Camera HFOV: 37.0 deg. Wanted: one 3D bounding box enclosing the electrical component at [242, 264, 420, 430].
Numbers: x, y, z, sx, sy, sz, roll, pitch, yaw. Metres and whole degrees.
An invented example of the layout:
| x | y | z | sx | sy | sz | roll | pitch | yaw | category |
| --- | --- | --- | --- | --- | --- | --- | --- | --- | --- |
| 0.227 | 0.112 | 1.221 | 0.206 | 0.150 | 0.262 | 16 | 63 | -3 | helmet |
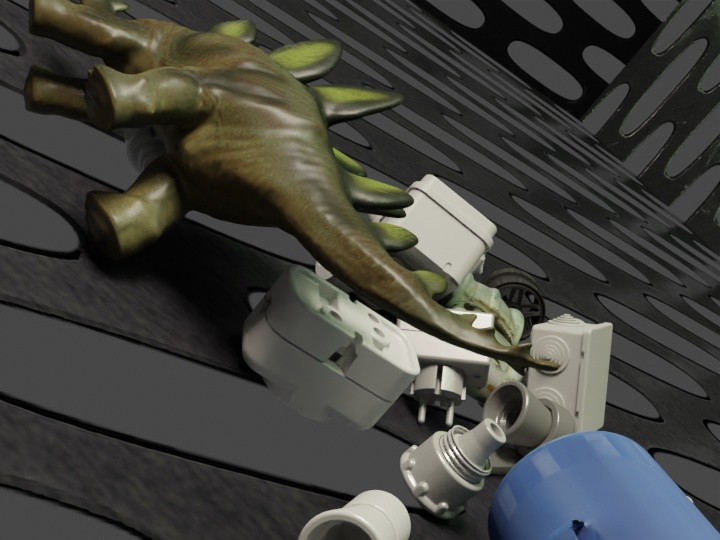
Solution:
| x | y | z | sx | sy | sz | roll | pitch | yaw | category |
| --- | --- | --- | --- | --- | --- | --- | --- | --- | --- |
| -0.020 | 0.049 | 0.637 | 0.095 | 0.059 | 0.053 | 33 | 19 | -19 | electrical component |

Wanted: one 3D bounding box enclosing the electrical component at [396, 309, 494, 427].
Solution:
| x | y | z | sx | sy | sz | roll | pitch | yaw | category |
| --- | --- | --- | --- | --- | --- | --- | --- | --- | --- |
| 0.055 | 0.070 | 0.738 | 0.066 | 0.076 | 0.047 | 6 | -25 | 6 | electrical component |

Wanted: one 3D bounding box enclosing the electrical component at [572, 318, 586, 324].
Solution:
| x | y | z | sx | sy | sz | roll | pitch | yaw | category |
| --- | --- | --- | --- | --- | --- | --- | --- | --- | --- |
| 0.204 | 0.068 | 1.076 | 0.046 | 0.040 | 0.040 | 4 | 39 | -53 | electrical component |

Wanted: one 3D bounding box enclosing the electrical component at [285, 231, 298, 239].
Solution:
| x | y | z | sx | sy | sz | roll | pitch | yaw | category |
| --- | --- | --- | --- | --- | --- | --- | --- | --- | --- |
| -0.054 | -0.054 | 0.851 | 0.040 | 0.040 | 0.078 | 29 | 29 | -31 | electrical component |

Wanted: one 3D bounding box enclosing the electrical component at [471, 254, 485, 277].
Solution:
| x | y | z | sx | sy | sz | roll | pitch | yaw | category |
| --- | --- | --- | --- | --- | --- | --- | --- | --- | --- |
| 0.075 | -0.029 | 1.036 | 0.100 | 0.048 | 0.099 | 38 | 18 | -4 | electrical component |

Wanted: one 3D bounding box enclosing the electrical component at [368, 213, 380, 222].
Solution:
| x | y | z | sx | sy | sz | roll | pitch | yaw | category |
| --- | --- | --- | --- | --- | --- | --- | --- | --- | --- |
| 0.029 | -0.035 | 0.972 | 0.040 | 0.040 | 0.078 | 21 | 26 | -46 | electrical component |

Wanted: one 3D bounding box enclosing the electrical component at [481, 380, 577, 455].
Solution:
| x | y | z | sx | sy | sz | roll | pitch | yaw | category |
| --- | --- | --- | --- | --- | --- | --- | --- | --- | --- |
| 0.121 | 0.109 | 0.767 | 0.055 | 0.045 | 0.045 | 30 | 20 | -29 | electrical component |

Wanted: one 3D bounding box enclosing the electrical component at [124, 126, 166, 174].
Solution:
| x | y | z | sx | sy | sz | roll | pitch | yaw | category |
| --- | --- | --- | --- | --- | --- | --- | --- | --- | --- |
| -0.142 | -0.083 | 0.747 | 0.040 | 0.040 | 0.078 | 29 | 21 | -30 | electrical component |

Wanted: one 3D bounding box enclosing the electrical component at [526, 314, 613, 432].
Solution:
| x | y | z | sx | sy | sz | roll | pitch | yaw | category |
| --- | --- | --- | --- | --- | --- | --- | --- | --- | --- |
| 0.168 | 0.086 | 0.868 | 0.048 | 0.099 | 0.100 | 6 | 3 | 24 | electrical component |

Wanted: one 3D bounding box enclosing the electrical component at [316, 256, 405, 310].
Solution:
| x | y | z | sx | sy | sz | roll | pitch | yaw | category |
| --- | --- | --- | --- | --- | --- | --- | --- | --- | --- |
| 0.000 | 0.000 | 0.822 | 0.055 | 0.045 | 0.045 | 28 | 21 | -31 | electrical component |

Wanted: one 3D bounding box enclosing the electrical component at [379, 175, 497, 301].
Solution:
| x | y | z | sx | sy | sz | roll | pitch | yaw | category |
| --- | --- | --- | --- | --- | --- | --- | --- | --- | --- |
| 0.052 | -0.021 | 0.866 | 0.078 | 0.057 | 0.113 | 39 | -19 | -3 | electrical component |

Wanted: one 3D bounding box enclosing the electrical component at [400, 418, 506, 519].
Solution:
| x | y | z | sx | sy | sz | roll | pitch | yaw | category |
| --- | --- | --- | --- | --- | --- | --- | --- | --- | --- |
| 0.058 | 0.112 | 0.633 | 0.048 | 0.062 | 0.048 | 39 | 22 | -19 | electrical component |

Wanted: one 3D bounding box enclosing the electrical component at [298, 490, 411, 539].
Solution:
| x | y | z | sx | sy | sz | roll | pitch | yaw | category |
| --- | --- | --- | --- | --- | --- | --- | --- | --- | --- |
| 0.001 | 0.130 | 0.518 | 0.044 | 0.044 | 0.065 | 43 | 13 | 11 | electrical component |
